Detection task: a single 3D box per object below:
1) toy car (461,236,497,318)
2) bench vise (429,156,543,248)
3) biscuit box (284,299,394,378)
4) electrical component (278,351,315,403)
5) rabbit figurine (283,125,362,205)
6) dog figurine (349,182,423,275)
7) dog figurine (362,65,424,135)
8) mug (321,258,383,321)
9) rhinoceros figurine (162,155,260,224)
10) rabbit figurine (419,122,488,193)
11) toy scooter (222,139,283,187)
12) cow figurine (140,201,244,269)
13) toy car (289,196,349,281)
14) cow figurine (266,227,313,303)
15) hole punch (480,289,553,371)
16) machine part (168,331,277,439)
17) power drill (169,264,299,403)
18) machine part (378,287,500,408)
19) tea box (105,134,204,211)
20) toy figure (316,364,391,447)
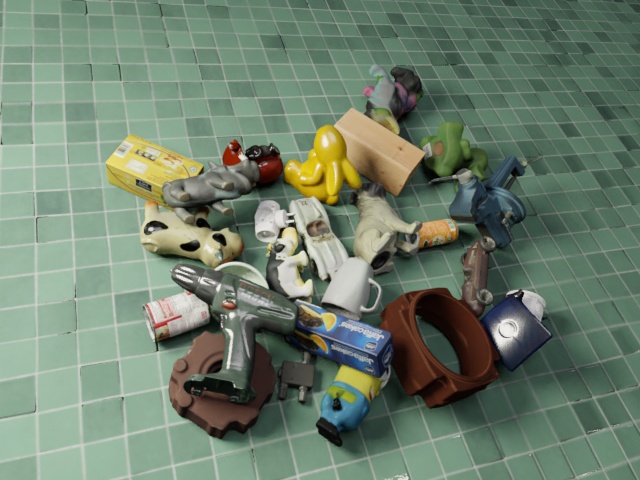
[{"bbox_3d":[0.323,0.075,1.124,0.053,0.089,0.202,21,54,-6],"label":"toy car"},{"bbox_3d":[0.391,-0.110,1.210,0.223,0.129,0.240,46,69,-16],"label":"bench vise"},{"bbox_3d":[0.028,0.170,0.937,0.203,0.062,0.059,14,42,31],"label":"biscuit box"},{"bbox_3d":[-0.043,0.238,0.949,0.063,0.021,0.094,12,54,-6],"label":"electrical component"},{"bbox_3d":[0.009,-0.159,1.148,0.122,0.173,0.162,-18,59,-30],"label":"rabbit figurine"},{"bbox_3d":[0.100,-0.031,1.144,0.172,0.121,0.191,-22,50,-30],"label":"dog figurine"},{"bbox_3d":[0.185,-0.324,1.357,0.191,0.108,0.219,3,60,-17],"label":"dog figurine"},{"bbox_3d":[0.068,0.090,1.018,0.110,0.080,0.107,7,66,38],"label":"mug"},{"bbox_3d":[-0.201,-0.100,1.022,0.190,0.073,0.112,-21,41,-21],"label":"rhinoceros figurine"},{"bbox_3d":[0.353,-0.197,1.310,0.170,0.121,0.159,7,57,-30],"label":"rabbit figurine"},{"bbox_3d":[-0.153,-0.163,1.127,0.184,0.135,0.075,-18,63,-27],"label":"toy scooter"},{"bbox_3d":[-0.241,0.000,1.021,0.195,0.085,0.127,8,49,-14],"label":"cow figurine"},{"bbox_3d":[-0.002,-0.003,1.107,0.073,0.056,0.202,-14,60,-24],"label":"toy car"},{"bbox_3d":[-0.073,0.054,1.045,0.098,0.068,0.167,-7,57,-13],"label":"cow figurine"},{"bbox_3d":[0.370,0.178,1.035,0.116,0.142,0.092,46,13,12],"label":"hole punch"},{"bbox_3d":[-0.160,0.234,0.899,0.179,0.056,0.179,8,54,-12],"label":"machine part"},{"bbox_3d":[-0.158,0.150,0.876,0.232,0.086,0.207,15,49,-6],"label":"power drill"},{"bbox_3d":[0.219,0.190,0.984,0.201,0.087,0.201,-3,56,-38],"label":"machine part"},{"bbox_3d":[-0.335,-0.135,1.097,0.170,0.068,0.098,25,54,1],"label":"tea box"},{"bbox_3d":[0.054,0.259,0.927,0.089,0.082,0.180,38,57,9],"label":"toy figure"}]
